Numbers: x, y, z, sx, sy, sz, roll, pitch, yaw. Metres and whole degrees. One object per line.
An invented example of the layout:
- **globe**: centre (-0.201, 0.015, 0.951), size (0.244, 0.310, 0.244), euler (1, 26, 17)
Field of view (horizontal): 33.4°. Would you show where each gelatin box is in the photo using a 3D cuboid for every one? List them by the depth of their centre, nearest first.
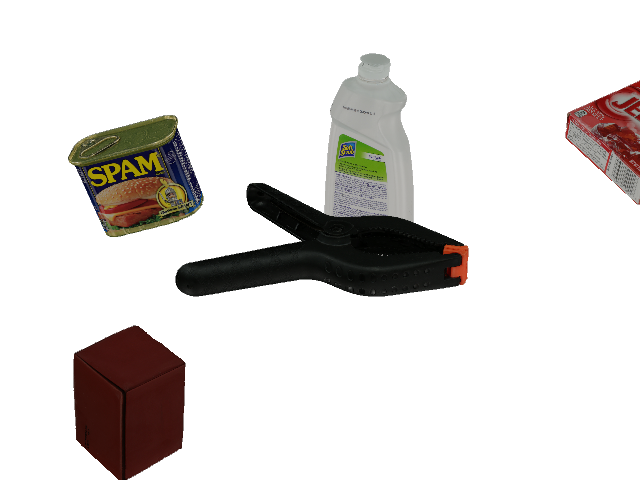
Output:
- **gelatin box**: centre (0.239, -0.076, 0.798), size (0.073, 0.030, 0.089), euler (-24, 51, -17)

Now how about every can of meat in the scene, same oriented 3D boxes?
- **can of meat**: centre (-0.166, -0.057, 0.977), size (0.102, 0.084, 0.057), euler (-13, 30, 9)

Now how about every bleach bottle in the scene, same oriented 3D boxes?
- **bleach bottle**: centre (0.057, -0.070, 1.108), size (0.103, 0.251, 0.068), euler (11, 33, 14)

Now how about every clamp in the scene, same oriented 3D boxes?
- **clamp**: centre (0.010, 0.001, 0.827), size (0.210, 0.036, 0.164), euler (4, 29, 9)

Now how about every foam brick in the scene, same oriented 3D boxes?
- **foam brick**: centre (-0.125, 0.105, 0.696), size (0.053, 0.078, 0.051), euler (32, 40, 33)
